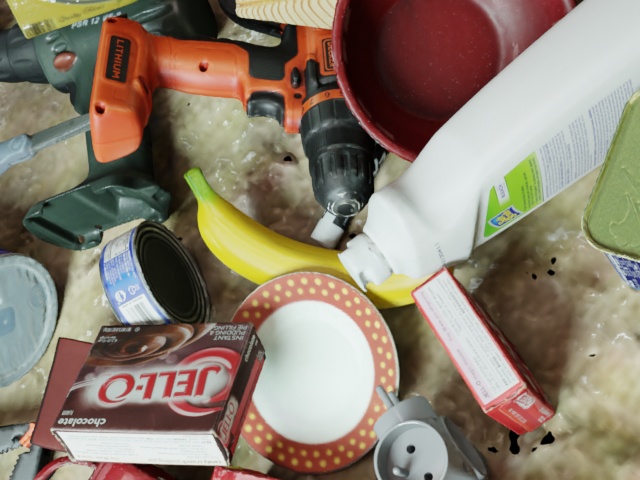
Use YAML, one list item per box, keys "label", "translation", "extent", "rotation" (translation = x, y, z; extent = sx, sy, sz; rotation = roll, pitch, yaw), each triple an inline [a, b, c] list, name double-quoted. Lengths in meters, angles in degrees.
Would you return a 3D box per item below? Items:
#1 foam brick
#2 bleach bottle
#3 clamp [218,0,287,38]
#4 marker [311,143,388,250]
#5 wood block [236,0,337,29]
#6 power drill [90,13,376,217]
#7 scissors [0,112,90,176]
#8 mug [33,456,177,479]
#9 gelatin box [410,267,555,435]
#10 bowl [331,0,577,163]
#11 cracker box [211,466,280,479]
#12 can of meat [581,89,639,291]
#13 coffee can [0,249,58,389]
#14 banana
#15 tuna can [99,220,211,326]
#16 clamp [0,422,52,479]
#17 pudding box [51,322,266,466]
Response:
- label: "foam brick"
  translation: [-0.160, 0.114, 0.754]
  extent: [0.051, 0.053, 0.078]
  rotation: [4, 75, 29]
- label: "bleach bottle"
  translation: [0.116, -0.059, 0.620]
  extent: [0.251, 0.102, 0.068]
  rotation: [-36, 54, -4]
- label: "clamp"
  translation: [-0.048, -0.228, 0.833]
  extent: [0.120, 0.039, 0.172]
  rotation: [-45, 63, 12]
- label: "marker"
  translation: [0.031, -0.049, 0.735]
  extent: [0.020, 0.020, 0.121]
  rotation: [27, 85, 32]
- label: "wood block"
  translation: [0.001, -0.257, 0.748]
  extent: [0.091, 0.090, 0.206]
  rotation: [8, 59, 0]
- label: "power drill"
  translation: [-0.056, -0.089, 0.717]
  extent: [0.187, 0.057, 0.184]
  rotation: [1, 48, -6]
- label: "scissors"
  translation: [-0.230, -0.051, 0.785]
  extent: [0.202, 0.016, 0.096]
  rotation: [-4, 59, 30]
- label: "mug"
  translation: [-0.132, 0.181, 0.684]
  extent: [0.117, 0.093, 0.081]
  rotation: [31, 80, -4]
- label: "gelatin box"
  translation: [0.096, 0.066, 0.625]
  extent: [0.030, 0.073, 0.089]
  rotation: [-37, 58, 8]
- label: "bowl"
  translation: [0.083, -0.124, 0.689]
  extent: [0.162, 0.055, 0.162]
  rotation: [0, 92, -8]
- label: "cracker box"
  translation: [0.021, 0.229, 0.604]
  extent: [0.214, 0.072, 0.164]
  rotation: [5, 74, 30]
- label: "can of meat"
  translation: [0.196, -0.024, 0.601]
  extent: [0.058, 0.083, 0.102]
  rotation: [18, 80, 32]
- label: "coffee can"
  translation: [-0.287, 0.046, 0.816]
  extent: [0.140, 0.102, 0.103]
  rotation: [14, 78, 31]
- label: "banana"
  translation: [-0.007, 0.012, 0.706]
  extent: [0.198, 0.069, 0.037]
  rotation: [19, 52, 20]
- label: "tuna can"
  translation: [-0.114, 0.031, 0.742]
  extent: [0.034, 0.086, 0.086]
  rotation: [-28, 61, 18]
- label: "clamp"
  translation: [-0.280, 0.202, 0.769]
  extent: [0.164, 0.036, 0.210]
  rotation: [38, 88, 7]
- label: "pudding box"
  translation: [-0.099, 0.096, 0.671]
  extent: [0.114, 0.039, 0.090]
  rotation: [-5, 39, 20]
